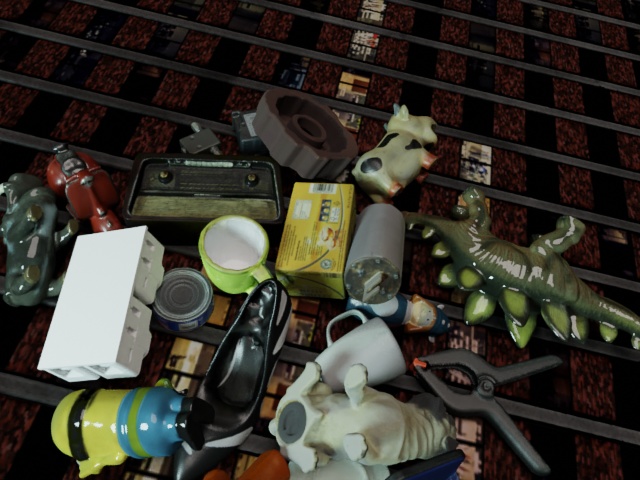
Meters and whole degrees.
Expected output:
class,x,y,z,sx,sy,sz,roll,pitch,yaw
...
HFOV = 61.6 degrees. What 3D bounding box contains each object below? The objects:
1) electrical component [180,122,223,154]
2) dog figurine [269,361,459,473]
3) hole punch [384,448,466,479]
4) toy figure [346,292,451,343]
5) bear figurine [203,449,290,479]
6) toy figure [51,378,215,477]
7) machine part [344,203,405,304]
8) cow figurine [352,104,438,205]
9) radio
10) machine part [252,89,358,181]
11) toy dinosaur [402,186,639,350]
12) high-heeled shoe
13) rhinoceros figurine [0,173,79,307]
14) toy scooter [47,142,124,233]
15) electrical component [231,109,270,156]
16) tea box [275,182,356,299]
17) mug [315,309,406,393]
class,x,y,z,sx,sy,sz,roll,pitch,yaw
electrical component,-0.203,-0.159,0.905,0.063,0.021,0.094,-28,66,-23
dog figurine,0.056,0.231,0.657,0.190,0.172,0.121,32,61,-40
hole punch,0.119,0.305,0.594,0.142,0.115,0.092,-10,52,-28
toy figure,0.115,0.103,0.767,0.155,0.064,0.058,15,12,2
bear figurine,-0.063,0.347,0.563,0.195,0.120,0.132,60,21,-2
toy figure,-0.215,0.204,0.609,0.180,0.082,0.089,-12,99,18
machine part,0.081,0.015,0.766,0.079,0.079,0.243,16,31,2
cow figurine,0.132,-0.149,0.916,0.127,0.085,0.195,43,62,11
radio,-0.170,-0.063,0.817,0.230,0.073,0.131,2,58,-8
machine part,-0.025,-0.172,0.876,0.179,0.056,0.179,25,38,-22
toy dinosaur,0.314,0.058,0.802,0.472,0.105,0.198,21,64,16
high-heeled shoe,-0.103,0.163,0.642,0.086,0.145,0.249,22,56,7
rhinoceros figurine,-0.394,-0.004,0.737,0.112,0.073,0.190,-22,70,29
toy scooter,-0.337,-0.077,0.766,0.075,0.135,0.184,-32,66,-23
electrical component,-0.103,-0.167,0.911,0.075,0.047,0.119,-10,58,-14
tea box,-0.002,-0.002,0.792,0.098,0.068,0.170,4,53,10
mug,0.043,0.150,0.712,0.107,0.080,0.109,-25,70,-12
